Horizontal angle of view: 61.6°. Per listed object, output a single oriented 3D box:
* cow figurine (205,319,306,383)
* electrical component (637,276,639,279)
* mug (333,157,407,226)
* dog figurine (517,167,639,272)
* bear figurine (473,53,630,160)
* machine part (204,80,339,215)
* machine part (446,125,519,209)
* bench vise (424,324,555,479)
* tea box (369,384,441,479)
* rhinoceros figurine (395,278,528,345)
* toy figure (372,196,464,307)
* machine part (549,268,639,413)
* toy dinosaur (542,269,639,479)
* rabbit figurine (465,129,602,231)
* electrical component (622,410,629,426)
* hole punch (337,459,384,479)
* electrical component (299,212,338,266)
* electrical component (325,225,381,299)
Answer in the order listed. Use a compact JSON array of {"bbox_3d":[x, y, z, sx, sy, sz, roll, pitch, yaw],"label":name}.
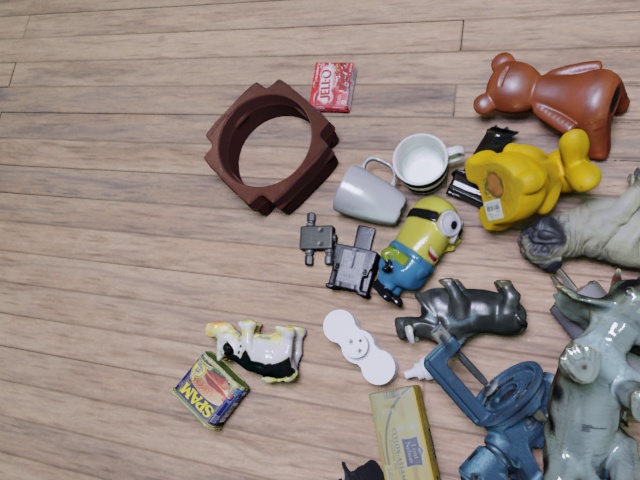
[{"bbox_3d":[-0.112,0.179,0.880,0.168,0.068,0.098,2,82,18],"label":"cow figurine"},{"bbox_3d":[0.491,0.089,0.692,0.115,0.058,0.134,-25,112,12],"label":"electrical component"},{"bbox_3d":[0.091,-0.076,0.881,0.107,0.080,0.109,27,79,11],"label":"mug"},{"bbox_3d":[0.403,0.012,0.760,0.190,0.121,0.172,-38,65,20],"label":"dog figurine"},{"bbox_3d":[0.352,-0.211,0.828,0.196,0.131,0.120,17,80,38],"label":"bear figurine"},{"bbox_3d":[-0.084,-0.160,0.947,0.201,0.087,0.201,-47,68,3],"label":"machine part"},{"bbox_3d":[0.262,-0.120,0.858,0.084,0.039,0.139,30,87,26],"label":"machine part"},{"bbox_3d":[0.220,0.226,0.724,0.223,0.129,0.240,-41,88,-5],"label":"bench vise"},{"bbox_3d":[0.125,0.295,0.760,0.068,0.098,0.169,-16,74,13],"label":"tea box"},{"bbox_3d":[0.207,0.111,0.801,0.190,0.073,0.112,-7,85,13],"label":"rhinoceros figurine"},{"bbox_3d":[0.147,0.013,0.835,0.089,0.082,0.180,39,92,20],"label":"toy figure"},{"bbox_3d":[0.397,0.143,0.728,0.079,0.079,0.243,-35,70,6],"label":"machine part"},{"bbox_3d":[0.320,0.212,0.631,0.131,0.192,0.404,11,100,18],"label":"toy dinosaur"},{"bbox_3d":[0.322,-0.099,0.772,0.173,0.162,0.122,-12,79,-23],"label":"rabbit figurine"},{"bbox_3d":[0.370,0.256,0.714,0.045,0.078,0.102,18,74,48],"label":"electrical component"},{"bbox_3d":[0.051,0.385,0.754,0.092,0.115,0.142,-32,69,15],"label":"hole punch"},{"bbox_3d":[-0.002,-0.003,0.915,0.063,0.021,0.094,-3,75,16],"label":"electrical component"},{"bbox_3d":[0.061,0.031,0.874,0.075,0.047,0.119,16,83,19],"label":"electrical component"}]
